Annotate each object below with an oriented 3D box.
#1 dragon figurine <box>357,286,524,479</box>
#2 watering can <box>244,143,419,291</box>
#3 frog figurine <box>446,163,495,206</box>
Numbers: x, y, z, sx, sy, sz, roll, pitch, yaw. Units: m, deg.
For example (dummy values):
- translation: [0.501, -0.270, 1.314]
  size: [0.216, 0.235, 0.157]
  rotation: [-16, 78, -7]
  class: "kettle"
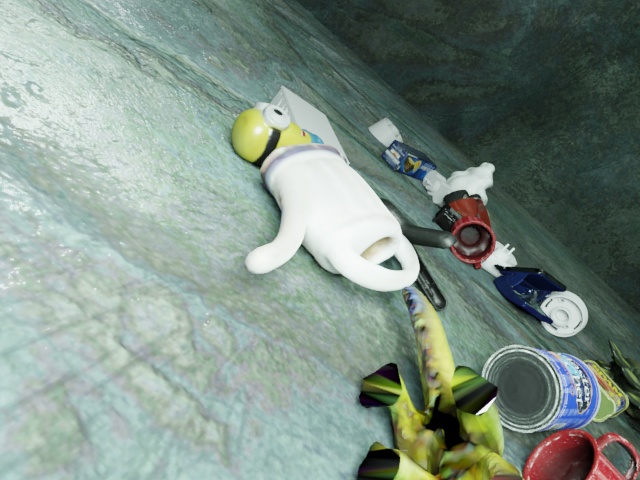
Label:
- translation: [0.149, 0.219, 0.453]
  size: [0.240, 0.121, 0.418]
  rotation: [54, 21, -15]
  class: "dragon figurine"
- translation: [0.002, -0.031, 0.616]
  size: [0.346, 0.103, 0.228]
  rotation: [10, 37, -53]
  class: "watering can"
- translation: [0.424, -0.149, 1.439]
  size: [0.122, 0.157, 0.140]
  rotation: [23, 28, -36]
  class: "frog figurine"
